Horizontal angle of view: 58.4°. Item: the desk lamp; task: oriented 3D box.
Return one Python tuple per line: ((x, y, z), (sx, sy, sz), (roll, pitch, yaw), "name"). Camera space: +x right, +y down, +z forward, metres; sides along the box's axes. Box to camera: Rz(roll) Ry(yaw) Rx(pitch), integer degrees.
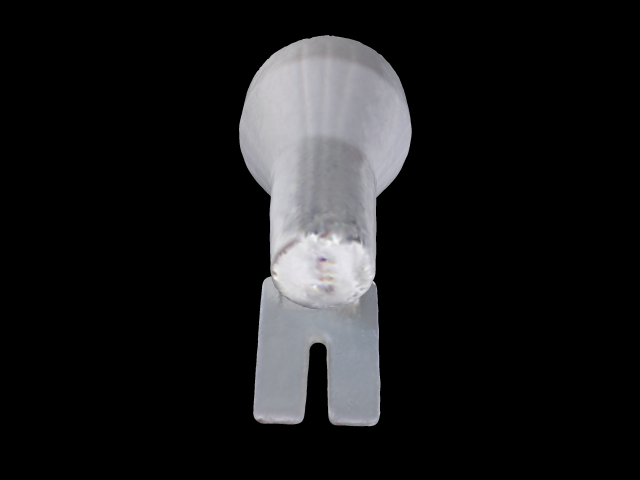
((0.004, 0.001, 0.400), (0.118, 0.214, 0.203), (0, 58, 0), "desk lamp")
